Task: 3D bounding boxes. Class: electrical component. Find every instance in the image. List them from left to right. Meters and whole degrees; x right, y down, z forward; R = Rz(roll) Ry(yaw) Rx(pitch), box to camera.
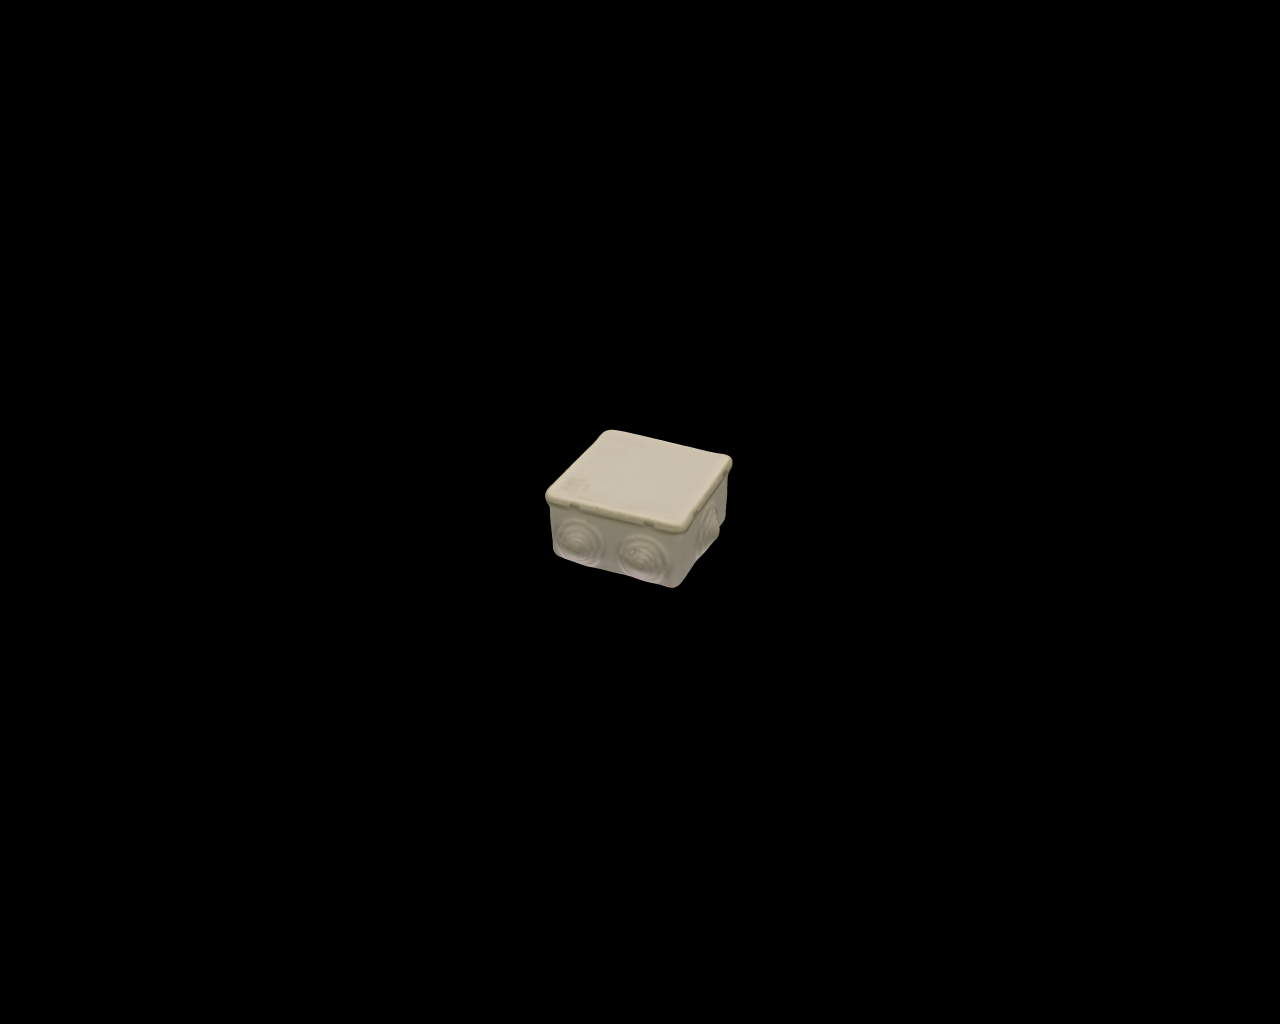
[{"bbox_3d":[0.001,-0.003,0.650,0.100,0.048,0.100,14,36,20],"label":"electrical component"}]
